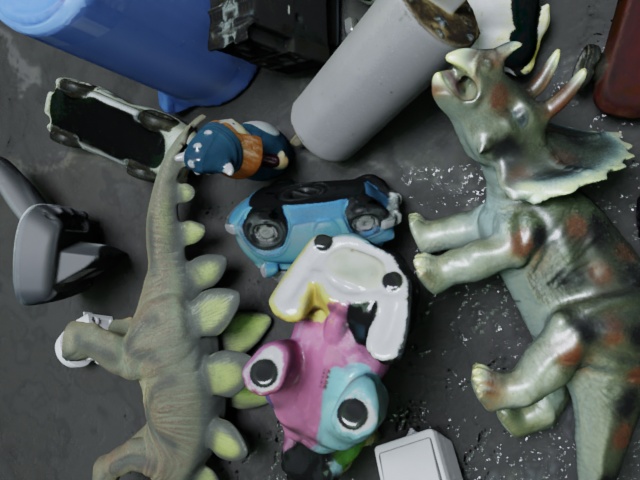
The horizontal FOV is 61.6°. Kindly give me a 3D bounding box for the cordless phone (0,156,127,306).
[{"bbox_3d":[-0.309,-0.025,0.576,0.089,0.146,0.184,-38,92,-4],"label":"cordless phone"}]

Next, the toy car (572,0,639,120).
[{"bbox_3d":[0.269,-0.198,0.426,0.089,0.053,0.202,14,101,13],"label":"toy car"}]

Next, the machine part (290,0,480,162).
[{"bbox_3d":[0.046,-0.138,0.452,0.243,0.079,0.079,-37,79,50],"label":"machine part"}]

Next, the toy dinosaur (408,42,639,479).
[{"bbox_3d":[0.197,0.042,0.435,0.192,0.131,0.404,-28,90,19],"label":"toy dinosaur"}]

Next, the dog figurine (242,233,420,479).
[{"bbox_3d":[0.017,0.118,0.472,0.109,0.219,0.191,16,64,15],"label":"dog figurine"}]

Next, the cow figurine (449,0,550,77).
[{"bbox_3d":[0.151,-0.227,0.458,0.098,0.068,0.167,8,98,13],"label":"cow figurine"}]

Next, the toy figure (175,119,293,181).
[{"bbox_3d":[-0.074,-0.083,0.496,0.064,0.154,0.057,-11,92,20],"label":"toy figure"}]

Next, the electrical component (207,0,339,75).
[{"bbox_3d":[-0.036,-0.217,0.488,0.058,0.134,0.114,4,96,40],"label":"electrical component"}]

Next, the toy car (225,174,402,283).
[{"bbox_3d":[-0.001,-0.002,0.512,0.162,0.109,0.102,-3,114,8],"label":"toy car"}]

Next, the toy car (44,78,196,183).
[{"bbox_3d":[-0.227,-0.122,0.600,0.202,0.056,0.073,24,106,18],"label":"toy car"}]

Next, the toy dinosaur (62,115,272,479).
[{"bbox_3d":[-0.150,0.116,0.563,0.199,0.105,0.470,-4,100,12],"label":"toy dinosaur"}]

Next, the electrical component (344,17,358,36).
[{"bbox_3d":[0.053,-0.172,0.518,0.063,0.021,0.094,-8,91,19],"label":"electrical component"}]

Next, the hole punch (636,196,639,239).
[{"bbox_3d":[0.297,-0.045,0.383,0.092,0.116,0.142,-1,116,8],"label":"hole punch"}]
